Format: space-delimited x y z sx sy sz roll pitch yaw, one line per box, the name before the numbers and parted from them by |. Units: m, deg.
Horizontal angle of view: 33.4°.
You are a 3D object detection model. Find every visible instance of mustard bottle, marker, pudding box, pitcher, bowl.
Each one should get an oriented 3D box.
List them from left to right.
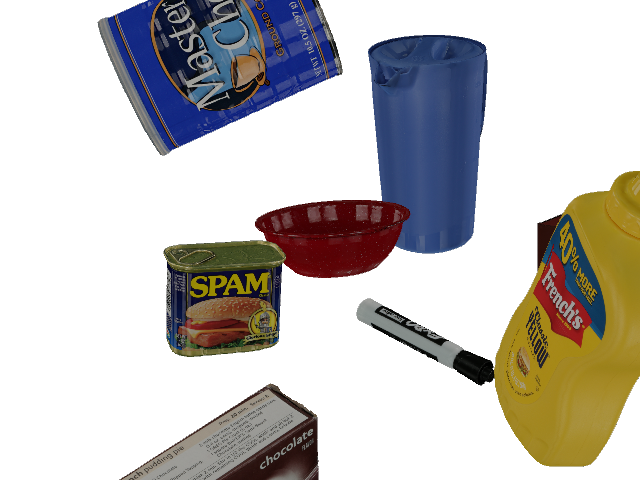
pudding box | -0.051 0.132 0.498 0.039 0.090 0.113 30 47 35
bowl | 0.015 0.000 1.106 0.162 0.055 0.162 -5 13 1
marker | 0.076 0.073 0.774 0.121 0.020 0.020 26 17 39
pitcher | 0.134 -0.117 1.259 0.149 0.243 0.145 -4 25 -2
mustard bottle | 0.150 0.032 0.574 0.058 0.096 0.192 3 -46 -12

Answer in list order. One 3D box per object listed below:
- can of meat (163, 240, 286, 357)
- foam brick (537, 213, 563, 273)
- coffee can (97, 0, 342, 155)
can of meat | -0.083 0.050 0.921 0.102 0.084 0.057 -3 20 -18
foam brick | 0.216 0.020 0.891 0.053 0.078 0.051 11 22 43
coffee can | -0.069 -0.134 0.745 0.140 0.103 0.103 -25 1 -1
